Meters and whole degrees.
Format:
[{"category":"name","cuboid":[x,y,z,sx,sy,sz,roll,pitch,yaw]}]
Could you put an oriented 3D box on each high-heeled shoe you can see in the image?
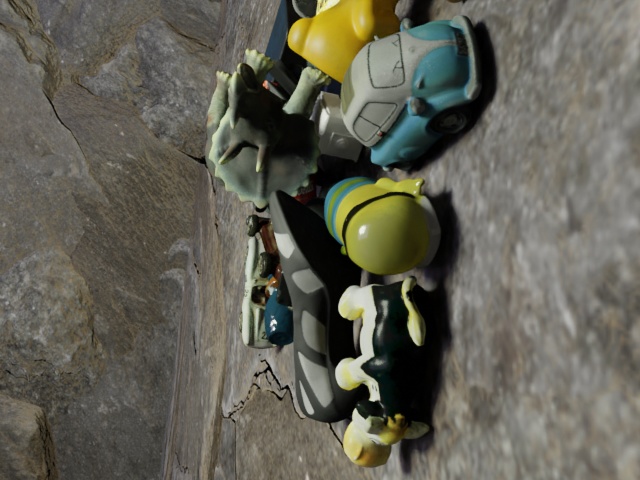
[{"category":"high-heeled shoe","cuboid":[-0.018,0.077,0.602,0.145,0.086,0.249,-41,72,34]}]

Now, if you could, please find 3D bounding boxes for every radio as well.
[{"category":"radio","cuboid":[-0.064,-0.326,1.020,0.229,0.073,0.131,116,153,-45]}]

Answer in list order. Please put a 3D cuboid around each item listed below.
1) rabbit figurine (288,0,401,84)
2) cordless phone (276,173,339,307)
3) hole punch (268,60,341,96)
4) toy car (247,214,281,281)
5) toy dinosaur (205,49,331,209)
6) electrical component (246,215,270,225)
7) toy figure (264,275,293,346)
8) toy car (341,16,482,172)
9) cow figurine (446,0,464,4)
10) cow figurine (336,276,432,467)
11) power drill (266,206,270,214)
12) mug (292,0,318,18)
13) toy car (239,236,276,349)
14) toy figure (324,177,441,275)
[{"category":"rabbit figurine","cuboid":[0.051,-0.260,0.582,0.173,0.162,0.122,-51,19,25]},{"category":"cordless phone","cuboid":[-0.001,-0.001,0.720,0.184,0.089,0.146,-88,9,-59]},{"category":"hole punch","cuboid":[-0.009,-0.246,0.799,0.092,0.115,0.142,-45,25,-3]},{"category":"toy car","cuboid":[-0.060,0.007,0.842,0.202,0.089,0.053,-115,36,-60]},{"category":"toy dinosaur","cuboid":[-0.102,-0.132,0.728,0.405,0.131,0.192,-8,61,67]},{"category":"electrical component","cuboid":[-0.111,-0.032,1.036,0.094,0.063,0.021,-144,64,-70]},{"category":"toy figure","cuboid":[-0.062,0.092,0.856,0.057,0.064,0.154,60,-160,-45]},{"category":"toy car","cuboid":[0.071,-0.138,0.506,0.161,0.103,0.109,136,139,-58]},{"category":"cow figurine","cuboid":[0.133,-0.317,0.443,0.195,0.085,0.127,130,138,-58]},{"category":"cow figurine","cuboid":[0.064,0.118,0.479,0.098,0.068,0.167,-23,61,61]},{"category":"power drill","cuboid":[-0.086,-0.158,0.997,0.232,0.086,0.207,-120,46,-59]},{"category":"mug","cuboid":[-0.007,-0.411,0.882,0.107,0.081,0.109,-116,35,-70]},{"category":"toy car","cuboid":[-0.096,0.085,0.929,0.056,0.073,0.201,143,132,-69]},{"category":"toy figure","cuboid":[0.049,-0.017,0.531,0.082,0.089,0.180,65,169,-24]}]
